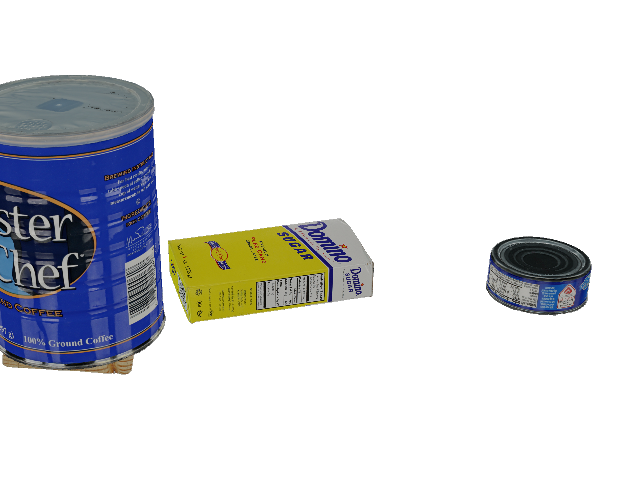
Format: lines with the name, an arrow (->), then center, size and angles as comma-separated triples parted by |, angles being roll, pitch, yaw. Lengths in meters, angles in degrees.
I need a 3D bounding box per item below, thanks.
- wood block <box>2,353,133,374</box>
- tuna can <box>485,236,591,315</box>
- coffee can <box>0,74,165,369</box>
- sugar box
wood block -> -0.180, -0.001, 0.796 | 0.090, 0.091, 0.206 | 6, 29, -14
tuna can -> 0.184, 0.028, 0.902 | 0.086, 0.034, 0.086 | 2, 25, -1
coffee can -> -0.143, -0.013, 0.609 | 0.103, 0.140, 0.103 | 1, 26, 0
sugar box -> -0.047, 0.025, 0.998 | 0.176, 0.048, 0.093 | -10, 32, -15
